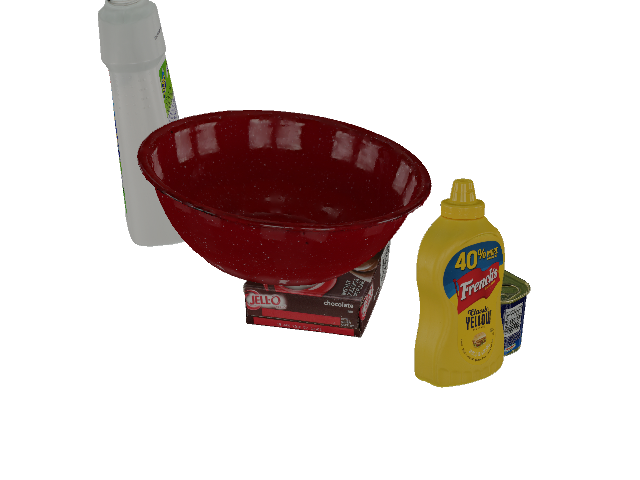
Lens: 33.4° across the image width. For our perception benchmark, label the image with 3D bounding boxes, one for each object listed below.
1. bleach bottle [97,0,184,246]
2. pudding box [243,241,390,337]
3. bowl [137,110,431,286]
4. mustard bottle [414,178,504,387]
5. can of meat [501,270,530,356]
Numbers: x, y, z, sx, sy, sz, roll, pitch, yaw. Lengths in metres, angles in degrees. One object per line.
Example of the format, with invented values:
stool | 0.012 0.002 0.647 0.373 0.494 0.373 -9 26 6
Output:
bleach bottle | -0.157 -0.121 0.952 0.068 0.251 0.102 -6 37 -3
pudding box | 0.000 0.027 0.816 0.090 0.039 0.113 6 26 13
bowl | -0.022 -0.020 0.596 0.162 0.055 0.162 6 26 -3
mustard bottle | 0.133 0.037 1.011 0.096 0.192 0.058 -11 17 -34
can of meat | 0.193 0.078 1.252 0.057 0.084 0.102 -23 37 -34
